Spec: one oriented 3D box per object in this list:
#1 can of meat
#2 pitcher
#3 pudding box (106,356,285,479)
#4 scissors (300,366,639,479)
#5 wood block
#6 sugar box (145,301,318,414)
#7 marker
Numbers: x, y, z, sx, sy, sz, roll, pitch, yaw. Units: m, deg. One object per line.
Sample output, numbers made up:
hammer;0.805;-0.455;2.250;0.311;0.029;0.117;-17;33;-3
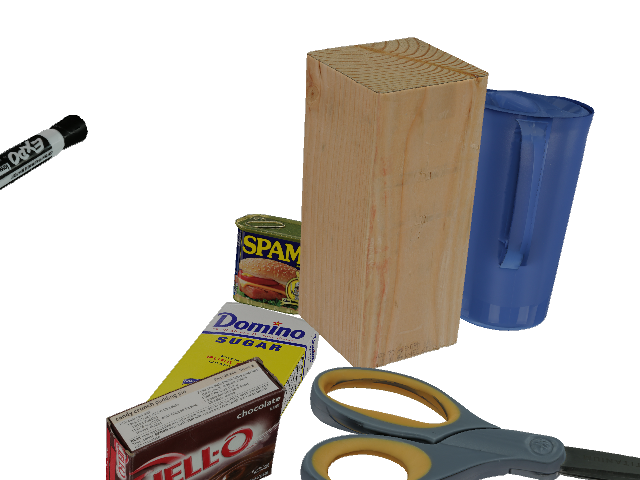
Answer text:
can of meat;-0.039;0.025;1.089;0.102;0.084;0.057;12;17;20
pitcher;0.200;-0.030;1.112;0.148;0.243;0.145;-11;25;-40
pudding box;-0.081;0.133;0.685;0.113;0.090;0.039;-22;50;-31
scissors;0.079;0.100;0.449;0.202;0.016;0.096;16;34;23
wood block;0.046;-0.026;0.745;0.090;0.206;0.091;-13;32;-27
sugar box;-0.070;0.115;0.896;0.093;0.048;0.176;13;30;12
marker;-0.181;-0.050;0.648;0.020;0.020;0.121;0;26;27
